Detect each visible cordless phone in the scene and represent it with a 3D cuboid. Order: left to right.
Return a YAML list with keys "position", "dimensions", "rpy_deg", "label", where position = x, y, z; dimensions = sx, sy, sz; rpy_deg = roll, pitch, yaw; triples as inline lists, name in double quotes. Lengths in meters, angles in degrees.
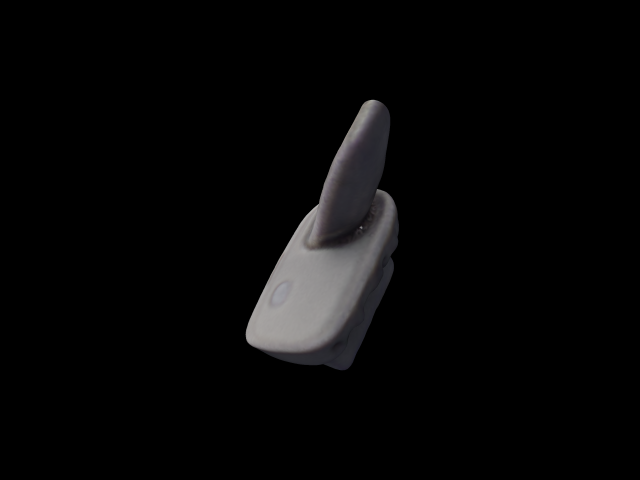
- position: [0.004, 0.001, 0.400]
  dimensions: [0.094, 0.185, 0.148]
  rpy_deg: [18, 62, 10]
  label: "cordless phone"
